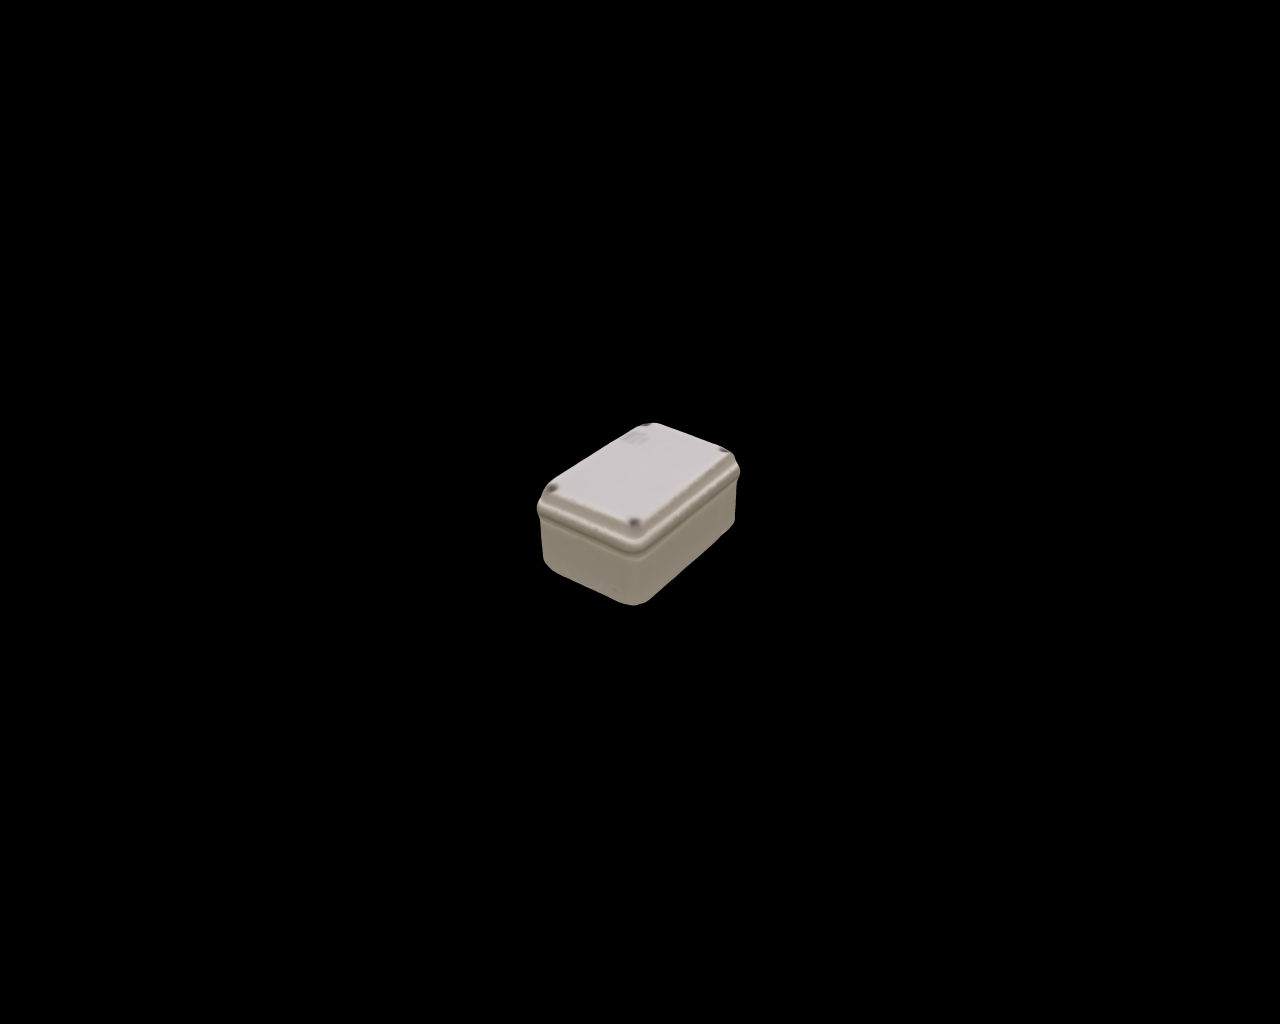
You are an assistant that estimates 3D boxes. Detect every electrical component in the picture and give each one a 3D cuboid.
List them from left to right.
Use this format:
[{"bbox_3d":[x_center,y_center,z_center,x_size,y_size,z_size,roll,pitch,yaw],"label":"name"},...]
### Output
[{"bbox_3d":[0.001,-0.003,0.650,0.078,0.057,0.113,22,40,30],"label":"electrical component"}]
